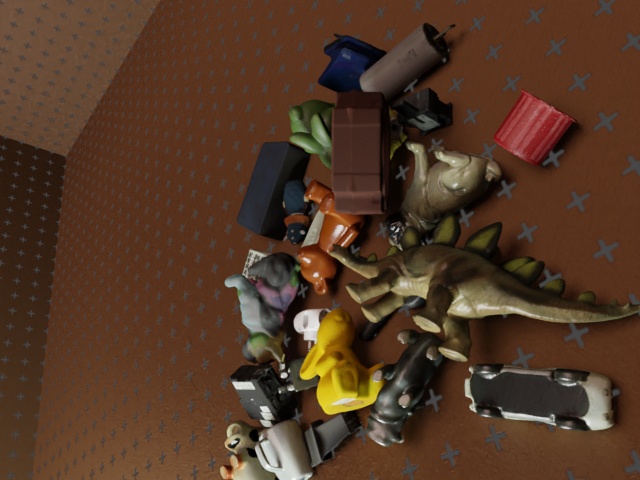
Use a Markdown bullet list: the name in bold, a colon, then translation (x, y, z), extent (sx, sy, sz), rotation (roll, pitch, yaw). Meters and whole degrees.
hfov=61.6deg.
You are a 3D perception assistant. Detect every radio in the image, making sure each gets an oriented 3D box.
- **radio**: translation (-0.117, -0.123, 1.315), extent (0.131, 0.073, 0.229), rotation (18, 88, 53)

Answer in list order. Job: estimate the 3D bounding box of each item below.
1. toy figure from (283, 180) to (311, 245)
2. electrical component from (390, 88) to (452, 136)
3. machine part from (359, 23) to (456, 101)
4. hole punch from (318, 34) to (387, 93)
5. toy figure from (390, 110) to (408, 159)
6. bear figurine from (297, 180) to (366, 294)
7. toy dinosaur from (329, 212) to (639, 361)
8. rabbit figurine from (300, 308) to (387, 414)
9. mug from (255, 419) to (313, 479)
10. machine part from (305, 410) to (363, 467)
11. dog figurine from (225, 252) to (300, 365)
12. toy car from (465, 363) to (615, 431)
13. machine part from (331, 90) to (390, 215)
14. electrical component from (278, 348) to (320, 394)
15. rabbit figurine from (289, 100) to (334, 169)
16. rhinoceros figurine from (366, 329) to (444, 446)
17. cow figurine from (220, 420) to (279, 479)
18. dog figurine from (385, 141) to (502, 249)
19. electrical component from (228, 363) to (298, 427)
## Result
- **toy figure**: translation (-0.051, -0.060, 1.220), extent (0.064, 0.058, 0.154), rotation (-32, 57, 54)
- **electrical component**: translation (0.174, -0.234, 0.963), extent (0.075, 0.119, 0.048), rotation (-17, 63, 49)
- **machine part**: translation (0.161, -0.340, 1.053), extent (0.243, 0.079, 0.079), rotation (-30, 54, 41)
- **hole punch**: translation (0.066, -0.366, 1.143), extent (0.116, 0.142, 0.092), rotation (-2, 72, 65)
- **toy figure**: translation (0.097, -0.177, 1.066), extent (0.089, 0.082, 0.180), rotation (43, 112, 51)
- **bear figurine**: translation (0.001, -0.001, 1.078), extent (0.195, 0.132, 0.120), rotation (-56, 32, 11)
- **toy dinosaur**: translation (0.204, 0.062, 0.775), extent (0.472, 0.105, 0.198), rotation (19, 65, 38)
- **rabbit figurine**: translation (0.039, 0.213, 0.961), extent (0.162, 0.122, 0.173), rotation (-47, 48, 52)
- **mug**: translation (-0.065, 0.408, 1.017), extent (0.081, 0.109, 0.107), rotation (-47, 57, 22)
- **machine part**: translation (0.020, 0.354, 0.983), extent (0.139, 0.039, 0.084), rotation (-44, 41, 33)
- **dog figurine**: translation (-0.094, 0.157, 1.132), extent (0.191, 0.108, 0.219), rotation (-29, 74, 2)
- **toy car**: translation (0.281, 0.204, 0.710), extent (0.202, 0.056, 0.073), rotation (-10, 74, 50)
- **machine part**: translation (0.075, -0.144, 0.923), extent (0.087, 0.201, 0.200), rotation (1, 93, 12)
- **electrical component**: translation (-0.035, 0.253, 1.046), extent (0.045, 0.102, 0.078), rotation (117, 144, -78)
- **rabbit figurine**: translation (0.015, -0.222, 1.149), extent (0.121, 0.159, 0.170), rotation (-43, 61, 18)
- **rhinoceros figurine**: translation (0.130, 0.228, 0.842), extent (0.073, 0.112, 0.190), rotation (27, 83, 28)
- **cow figurine**: translation (-0.130, 0.449, 1.078), extent (0.085, 0.127, 0.195), rotation (-52, 56, 25)
- **dog figurine**: translation (0.201, -0.055, 0.892), extent (0.173, 0.121, 0.190), rotation (30, 113, 54)
- **electrical component**: translation (-0.113, 0.319, 1.095), extent (0.115, 0.058, 0.134), rotation (-14, 109, 49)
